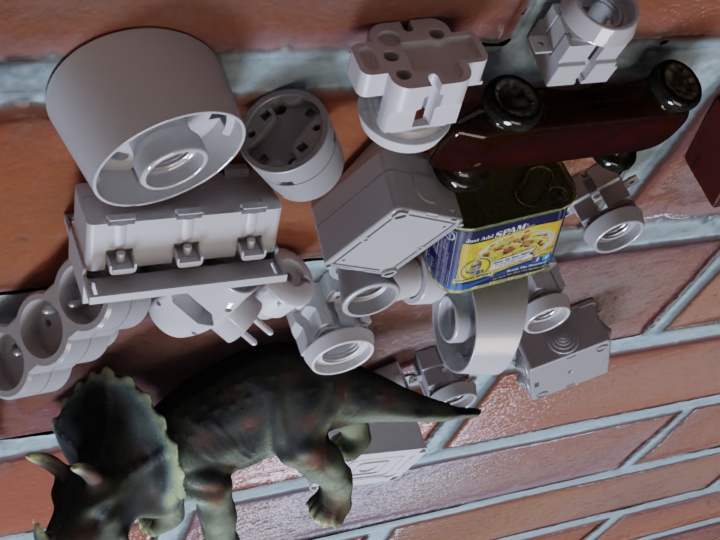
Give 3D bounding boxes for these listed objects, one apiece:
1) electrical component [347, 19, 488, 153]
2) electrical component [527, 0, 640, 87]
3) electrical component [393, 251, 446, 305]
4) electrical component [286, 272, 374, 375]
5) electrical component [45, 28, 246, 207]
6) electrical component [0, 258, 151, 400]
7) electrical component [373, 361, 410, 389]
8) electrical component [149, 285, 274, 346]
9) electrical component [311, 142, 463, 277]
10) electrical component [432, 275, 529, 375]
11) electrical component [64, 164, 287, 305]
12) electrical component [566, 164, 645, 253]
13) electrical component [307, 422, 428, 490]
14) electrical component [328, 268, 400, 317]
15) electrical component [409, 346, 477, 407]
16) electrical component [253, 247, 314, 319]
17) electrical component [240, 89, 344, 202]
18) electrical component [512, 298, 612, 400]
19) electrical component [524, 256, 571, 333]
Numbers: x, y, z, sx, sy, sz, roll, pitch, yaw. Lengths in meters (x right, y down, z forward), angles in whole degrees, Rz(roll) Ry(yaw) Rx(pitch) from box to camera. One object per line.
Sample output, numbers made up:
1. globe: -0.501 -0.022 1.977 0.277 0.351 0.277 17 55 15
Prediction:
1. electrical component: 0.030 -0.106 0.629 0.078 0.058 0.057 -10 147 -18
2. electrical component: 0.136 -0.143 0.647 0.066 0.048 0.055 -8 156 -21
3. electrical component: 0.035 0.005 0.832 0.055 0.045 0.045 -1 145 -32
4. electrical component: -0.022 0.046 0.852 0.058 0.057 0.078 -2 146 -30
5. electrical component: -0.115 -0.081 0.594 0.099 0.064 0.099 -25 163 -8
6. electrical component: -0.190 0.037 0.735 0.138 0.052 0.074 -37 165 26
7. electrical component: 0.006 0.121 1.010 0.081 0.043 0.043 -23 151 4
8. electrical component: -0.095 0.024 0.747 0.079 0.043 0.077 43 130 -18
9. electrical component: 0.012 -0.039 0.733 0.062 0.061 0.096 8 148 -40
10. electrical component: 0.100 0.037 0.878 0.064 0.099 0.099 -2 147 -19
11. electrical component: -0.113 -0.024 0.661 0.121 0.078 0.063 -7 133 -24
12. electrical component: 0.189 -0.047 0.831 0.066 0.055 0.048 -30 150 15
13. electrical component: 0.000 0.175 1.084 0.113 0.057 0.078 0 145 -33
14. electrical component: 0.000 0.000 0.790 0.045 0.055 0.045 -16 151 -9
15. electrical component: 0.081 0.103 1.017 0.066 0.055 0.048 -15 151 -10
16. electrical component: -0.067 0.016 0.787 0.048 0.048 0.062 10 146 -43
17. electrical component: -0.039 -0.073 0.645 0.055 0.055 0.047 -24 155 5
18. electrical component: 0.199 0.081 1.061 0.100 0.048 0.099 -21 151 0
19. electrical component: 0.150 0.020 0.920 0.048 0.055 0.066 -2 146 -30
